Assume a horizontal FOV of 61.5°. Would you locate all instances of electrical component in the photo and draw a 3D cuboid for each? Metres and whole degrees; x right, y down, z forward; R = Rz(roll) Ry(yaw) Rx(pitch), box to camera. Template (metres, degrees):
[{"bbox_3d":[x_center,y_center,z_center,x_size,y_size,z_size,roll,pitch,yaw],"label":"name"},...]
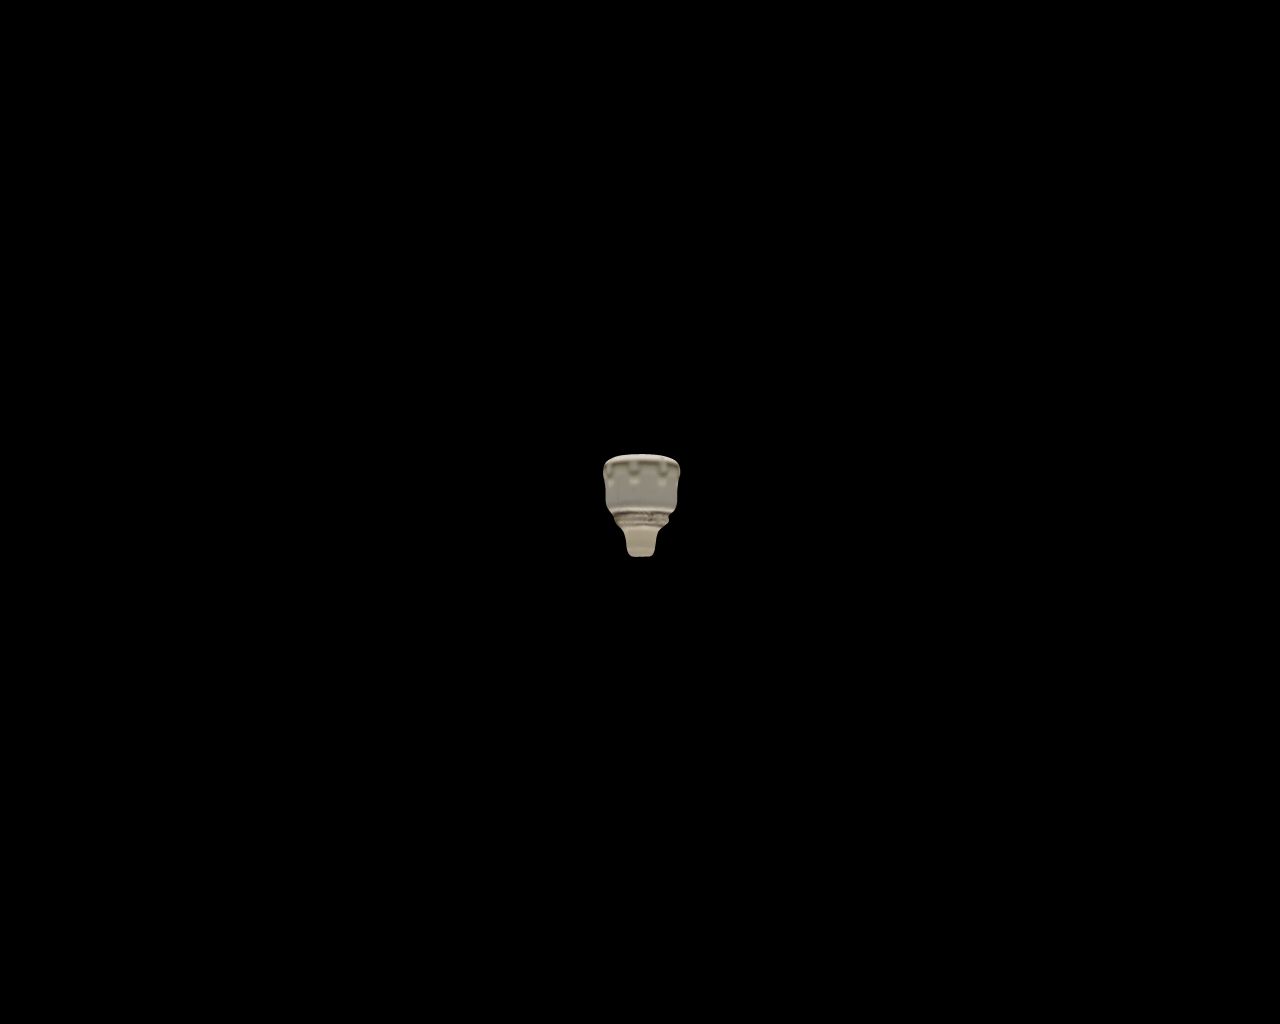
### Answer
[{"bbox_3d":[0.001,-0.003,0.650,0.048,0.062,0.048,0,-7,0],"label":"electrical component"}]
